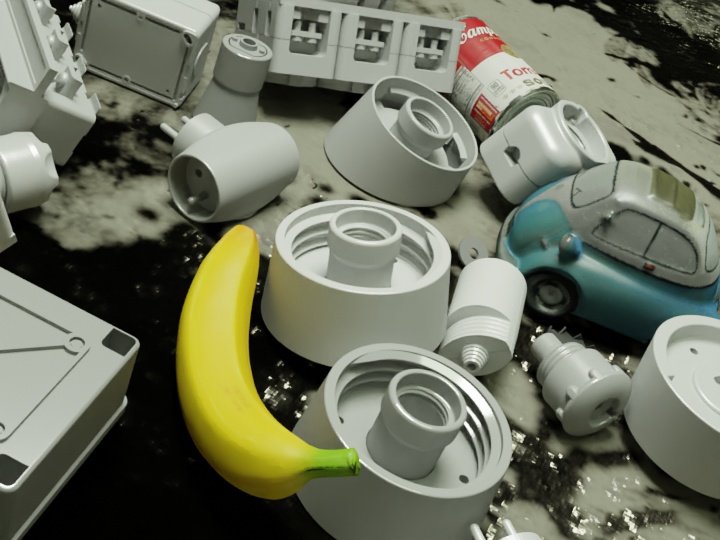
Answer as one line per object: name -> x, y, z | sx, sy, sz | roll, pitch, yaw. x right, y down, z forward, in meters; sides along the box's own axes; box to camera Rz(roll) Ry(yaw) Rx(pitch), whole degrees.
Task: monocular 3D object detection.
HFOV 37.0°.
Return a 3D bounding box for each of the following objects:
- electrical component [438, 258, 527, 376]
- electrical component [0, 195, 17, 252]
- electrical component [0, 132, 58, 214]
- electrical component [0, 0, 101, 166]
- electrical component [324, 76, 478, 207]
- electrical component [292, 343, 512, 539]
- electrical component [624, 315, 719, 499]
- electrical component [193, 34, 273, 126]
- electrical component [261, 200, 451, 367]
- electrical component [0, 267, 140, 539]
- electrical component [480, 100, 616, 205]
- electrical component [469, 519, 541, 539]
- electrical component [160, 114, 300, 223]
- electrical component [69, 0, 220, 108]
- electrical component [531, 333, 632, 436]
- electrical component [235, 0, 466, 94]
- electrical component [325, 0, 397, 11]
electrical component -> 0.073, 0.033, 0.640 | 0.043, 0.043, 0.081 | 24, 37, 0
electrical component -> -0.255, -0.052, 0.527 | 0.150, 0.061, 0.089 | 40, 62, 21
electrical component -> -0.203, -0.051, 0.594 | 0.062, 0.043, 0.043 | -22, 56, -43
electrical component -> -0.208, -0.122, 0.659 | 0.063, 0.078, 0.121 | 20, 30, -43
electrical component -> 0.032, -0.089, 0.772 | 0.099, 0.064, 0.099 | 23, 41, -22
electrical component -> 0.024, 0.084, 0.536 | 0.108, 0.060, 0.108 | 15, 38, -12
electrical component -> 0.208, 0.086, 0.634 | 0.108, 0.060, 0.108 | 15, 38, -12
electrical component -> -0.084, -0.126, 0.730 | 0.044, 0.065, 0.044 | 16, 33, -11
electrical component -> 0.000, 0.000, 0.607 | 0.108, 0.060, 0.108 | 6, 33, -4
electrical component -> -0.171, 0.054, 0.470 | 0.109, 0.056, 0.108 | 27, 37, 4
electrical component -> 0.141, -0.084, 0.783 | 0.095, 0.059, 0.053 | 0, 60, -50
electrical component -> 0.075, 0.146, 0.494 | 0.138, 0.052, 0.073 | 0, 42, -28
electrical component -> -0.092, -0.072, 0.679 | 0.079, 0.044, 0.077 | 38, 39, 18
electrical component -> -0.153, -0.167, 0.748 | 0.096, 0.061, 0.061 | 22, 37, -2
electrical component -> 0.125, 0.063, 0.632 | 0.048, 0.048, 0.062 | -4, 39, -32
electrical component -> -0.011, -0.168, 0.812 | 0.150, 0.061, 0.089 | 2, 15, -27
electrical component -> -0.048, -0.256, 0.914 | 0.089, 0.061, 0.150 | -16, 52, -41
